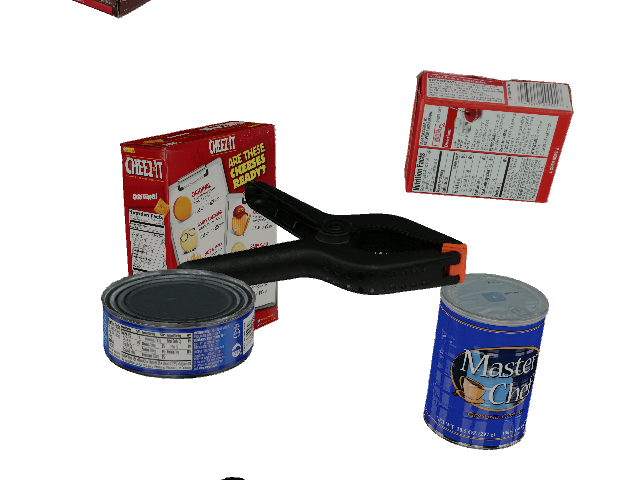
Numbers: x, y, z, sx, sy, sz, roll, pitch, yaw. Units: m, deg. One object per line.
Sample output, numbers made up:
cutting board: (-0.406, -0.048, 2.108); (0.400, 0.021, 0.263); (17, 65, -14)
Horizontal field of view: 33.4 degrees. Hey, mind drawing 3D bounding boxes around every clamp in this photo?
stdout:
clamp: (0.008, 0.000, 0.827); (0.210, 0.036, 0.164); (4, 30, 9)

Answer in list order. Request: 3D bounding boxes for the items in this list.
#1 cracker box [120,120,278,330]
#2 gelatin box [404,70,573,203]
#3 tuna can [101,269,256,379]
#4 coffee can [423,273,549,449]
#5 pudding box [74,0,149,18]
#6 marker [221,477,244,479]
cracker box: (-0.118, -0.003, 1.073); (0.072, 0.214, 0.163); (9, 18, 35)
gelatin box: (0.097, -0.060, 0.630); (0.089, 0.030, 0.073); (5, -44, 1)
tuna can: (-0.079, 0.046, 0.600); (0.086, 0.034, 0.086); (2, 18, -1)
coffee can: (0.159, 0.116, 1.038); (0.103, 0.140, 0.103); (4, 22, -2)
pudding box: (-0.163, -0.217, 0.820); (0.090, 0.039, 0.113); (23, 34, 12)
marker: (-0.050, 0.132, 0.414); (0.020, 0.020, 0.121); (0, 24, 16)
